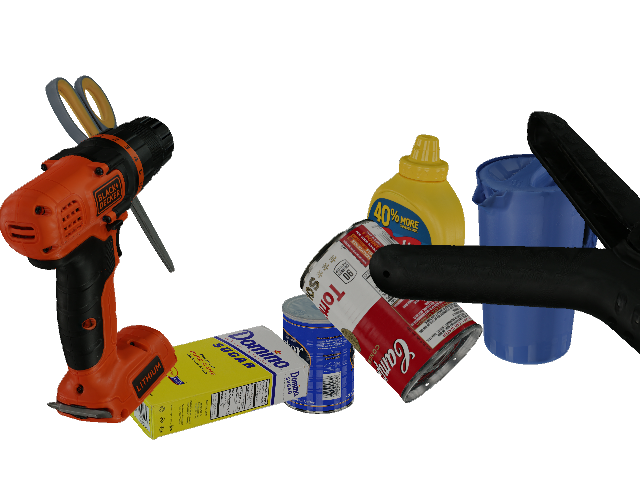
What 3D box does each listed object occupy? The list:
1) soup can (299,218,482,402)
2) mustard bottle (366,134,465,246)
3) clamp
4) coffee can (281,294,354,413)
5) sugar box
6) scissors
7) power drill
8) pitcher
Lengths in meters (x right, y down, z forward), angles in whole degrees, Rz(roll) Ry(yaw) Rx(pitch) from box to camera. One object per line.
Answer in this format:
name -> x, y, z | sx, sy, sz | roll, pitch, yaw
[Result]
soup can -> 0.044, 0.043, 0.682 | 0.102, 0.069, 0.068 | 46, 18, 18
mustard bottle -> 0.078, 0.005, 0.906 | 0.058, 0.192, 0.096 | -6, 22, -37
clamp -> 0.138, 0.016, 0.489 | 0.210, 0.036, 0.164 | 32, 49, 32
coffee can -> -0.002, 0.156, 1.490 | 0.103, 0.140, 0.103 | 0, 17, 0
sugar box -> -0.109, 0.137, 1.063 | 0.175, 0.048, 0.093 | -14, 31, -31
scissors -> -0.184, -0.071, 0.986 | 0.016, 0.201, 0.096 | -24, 27, 19
power drill -> -0.149, 0.018, 0.757 | 0.057, 0.188, 0.184 | 4, 25, 22
pitcher -> 0.265, 0.021, 1.305 | 0.149, 0.243, 0.145 | 3, 25, 14
